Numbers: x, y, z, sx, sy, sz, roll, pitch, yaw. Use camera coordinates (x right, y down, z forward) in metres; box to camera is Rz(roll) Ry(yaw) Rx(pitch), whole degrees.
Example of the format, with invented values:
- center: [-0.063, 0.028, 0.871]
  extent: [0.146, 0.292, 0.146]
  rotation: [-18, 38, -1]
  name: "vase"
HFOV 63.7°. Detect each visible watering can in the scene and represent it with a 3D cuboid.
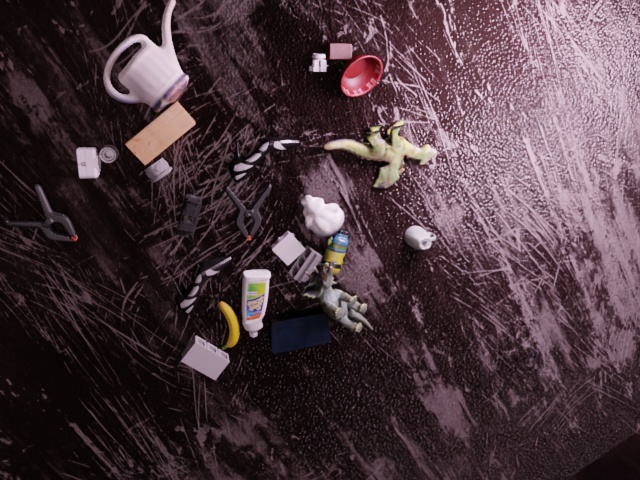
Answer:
- center: [-0.498, -0.545, 1.581]
  extent: [0.222, 0.105, 0.347]
  rotation: [42, 93, -22]
  name: "watering can"

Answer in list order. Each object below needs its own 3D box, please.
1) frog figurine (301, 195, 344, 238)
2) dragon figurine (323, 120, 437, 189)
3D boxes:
- center: [0.006, -0.092, 1.826]
  extent: [0.137, 0.125, 0.156]
  rotation: [-24, 123, 14]
  name: "frog figurine"
- center: [0.222, -0.291, 1.840]
  extent: [0.411, 0.124, 0.238]
  rotation: [-17, 116, -8]
  name: "dragon figurine"
